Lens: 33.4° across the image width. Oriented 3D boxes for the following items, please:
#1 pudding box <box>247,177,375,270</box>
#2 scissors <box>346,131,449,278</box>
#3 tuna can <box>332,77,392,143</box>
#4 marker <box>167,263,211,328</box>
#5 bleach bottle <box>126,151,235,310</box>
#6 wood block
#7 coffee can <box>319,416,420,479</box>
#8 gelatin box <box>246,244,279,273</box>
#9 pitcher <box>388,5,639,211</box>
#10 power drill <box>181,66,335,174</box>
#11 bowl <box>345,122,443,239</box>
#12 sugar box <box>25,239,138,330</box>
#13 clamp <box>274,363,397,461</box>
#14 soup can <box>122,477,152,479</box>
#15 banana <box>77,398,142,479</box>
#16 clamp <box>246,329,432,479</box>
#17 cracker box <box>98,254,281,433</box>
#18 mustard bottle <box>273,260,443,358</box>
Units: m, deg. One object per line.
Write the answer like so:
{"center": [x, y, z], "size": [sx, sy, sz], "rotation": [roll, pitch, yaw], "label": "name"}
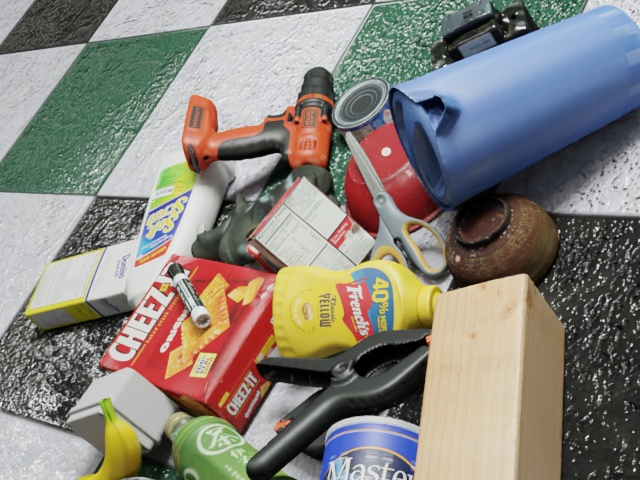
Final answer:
{"center": [-0.007, 0.001, 1.143], "size": [0.090, 0.113, 0.039], "rotation": [-51, 7, -11], "label": "pudding box"}
{"center": [0.059, -0.021, 1.128], "size": [0.096, 0.016, 0.202], "rotation": [-48, 58, 10], "label": "scissors"}
{"center": [0.058, -0.158, 1.308], "size": [0.086, 0.033, 0.086], "rotation": [-24, 41, 22], "label": "tuna can"}
{"center": [-0.145, 0.058, 1.168], "size": [0.020, 0.020, 0.121], "rotation": [-41, 35, 1], "label": "marker"}
{"center": [-0.182, 0.000, 1.345], "size": [0.103, 0.068, 0.250], "rotation": [-10, 50, 28], "label": "bleach bottle"}
{"center": [0.144, 0.143, 0.885], "size": [0.090, 0.090, 0.206], "rotation": [-16, 44, 31], "label": "wood block"}
{"center": [0.044, 0.231, 0.876], "size": [0.103, 0.102, 0.140], "rotation": [-15, 44, 31], "label": "coffee can"}
{"center": [-0.028, 0.004, 1.192], "size": [0.089, 0.073, 0.030], "rotation": [-48, 36, -6], "label": "gelatin box"}
{"center": [0.199, -0.132, 1.057], "size": [0.242, 0.145, 0.149], "rotation": [-25, 24, -7], "label": "pitcher"}
{"center": [-0.074, -0.151, 1.348], "size": [0.188, 0.057, 0.184], "rotation": [-3, 46, 9], "label": "power drill"}
{"center": [0.085, -0.081, 1.190], "size": [0.162, 0.055, 0.162], "rotation": [-24, 41, 22], "label": "bowl"}
{"center": [-0.300, 0.060, 1.405], "size": [0.176, 0.048, 0.093], "rotation": [-11, 46, 30], "label": "sugar box"}
{"center": [0.038, 0.159, 1.010], "size": [0.172, 0.039, 0.120], "rotation": [-10, 36, 32], "label": "clamp"}
{"center": [-0.181, 0.294, 1.045], "size": [0.069, 0.068, 0.102], "rotation": [-27, 40, 19], "label": "soup can"}
{"center": [-0.219, 0.237, 1.107], "size": [0.070, 0.037, 0.198], "rotation": [57, 141, 26], "label": "banana"}
{"center": [0.022, 0.129, 0.993], "size": [0.210, 0.036, 0.164], "rotation": [-27, 28, 8], "label": "clamp"}
{"center": [-0.128, 0.106, 1.181], "size": [0.214, 0.072, 0.164], "rotation": [9, 59, 47], "label": "cracker box"}
{"center": [0.047, 0.069, 1.053], "size": [0.192, 0.058, 0.096], "rotation": [-5, 81, 29], "label": "mustard bottle"}
